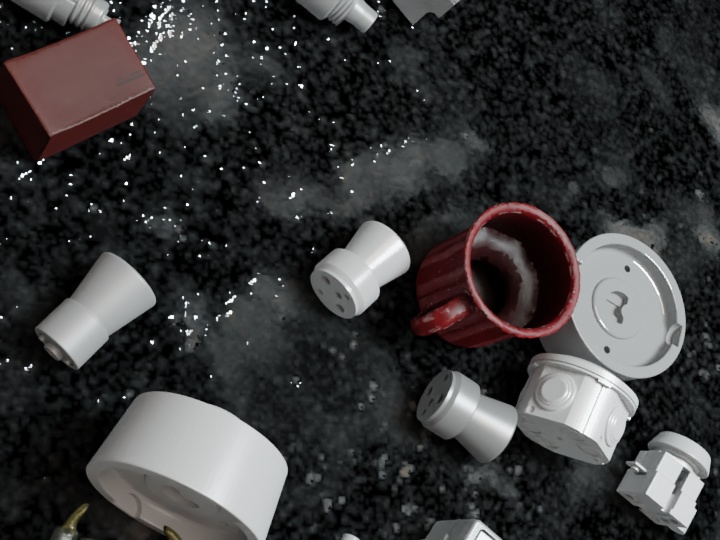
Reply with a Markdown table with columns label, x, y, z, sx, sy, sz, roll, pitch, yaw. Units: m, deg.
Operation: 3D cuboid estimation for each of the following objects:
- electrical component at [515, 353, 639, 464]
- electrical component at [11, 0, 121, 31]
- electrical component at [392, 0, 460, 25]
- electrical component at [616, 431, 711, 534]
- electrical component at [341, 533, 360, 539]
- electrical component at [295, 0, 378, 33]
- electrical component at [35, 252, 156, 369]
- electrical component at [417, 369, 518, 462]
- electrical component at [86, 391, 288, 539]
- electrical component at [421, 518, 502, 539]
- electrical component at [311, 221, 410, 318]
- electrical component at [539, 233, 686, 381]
| label | x | y | z | sx | sy | sz | roll | pitch | yaw |
| --- | --- | --- | --- | --- | --- | --- | --- | --- | --- |
| electrical component | 0.150 | 0.097 | 0.755 | 0.080 | 0.080 | 0.051 | 34 | 69 | -15 |
| electrical component | -0.188 | -0.174 | 0.678 | 0.078 | 0.040 | 0.040 | 31 | 65 | -17 |
| electrical component | 0.061 | -0.224 | 0.790 | 0.055 | 0.089 | 0.050 | 49 | 61 | -7 |
| electrical component | 0.229 | 0.154 | 0.800 | 0.066 | 0.048 | 0.055 | 40 | 70 | -12 |
| electrical component | -0.016 | 0.194 | 0.670 | 0.035 | 0.035 | 0.061 | 33 | 61 | -15 |
| electrical component | -0.016 | -0.196 | 0.770 | 0.062 | 0.043 | 0.043 | 37 | 63 | -15 |
| electrical component | -0.160 | 0.027 | 0.639 | 0.044 | 0.044 | 0.065 | 46 | 66 | -9 |
| electrical component | 0.073 | 0.099 | 0.735 | 0.055 | 0.045 | 0.045 | 33 | 64 | -15 |
| electrical component | -0.093 | 0.111 | 0.614 | 0.108 | 0.108 | 0.060 | 34 | 58 | -15 |
| electrical component | 0.073 | 0.205 | 0.697 | 0.096 | 0.061 | 0.061 | 42 | 62 | -11 |
| electrical component | 0.000 | 0.000 | 0.725 | 0.055 | 0.045 | 0.045 | -42 | 97 | -29 |
| electrical component | 0.179 | 0.033 | 0.796 | 0.108 | 0.060 | 0.108 | 9 | 69 | -25 |
